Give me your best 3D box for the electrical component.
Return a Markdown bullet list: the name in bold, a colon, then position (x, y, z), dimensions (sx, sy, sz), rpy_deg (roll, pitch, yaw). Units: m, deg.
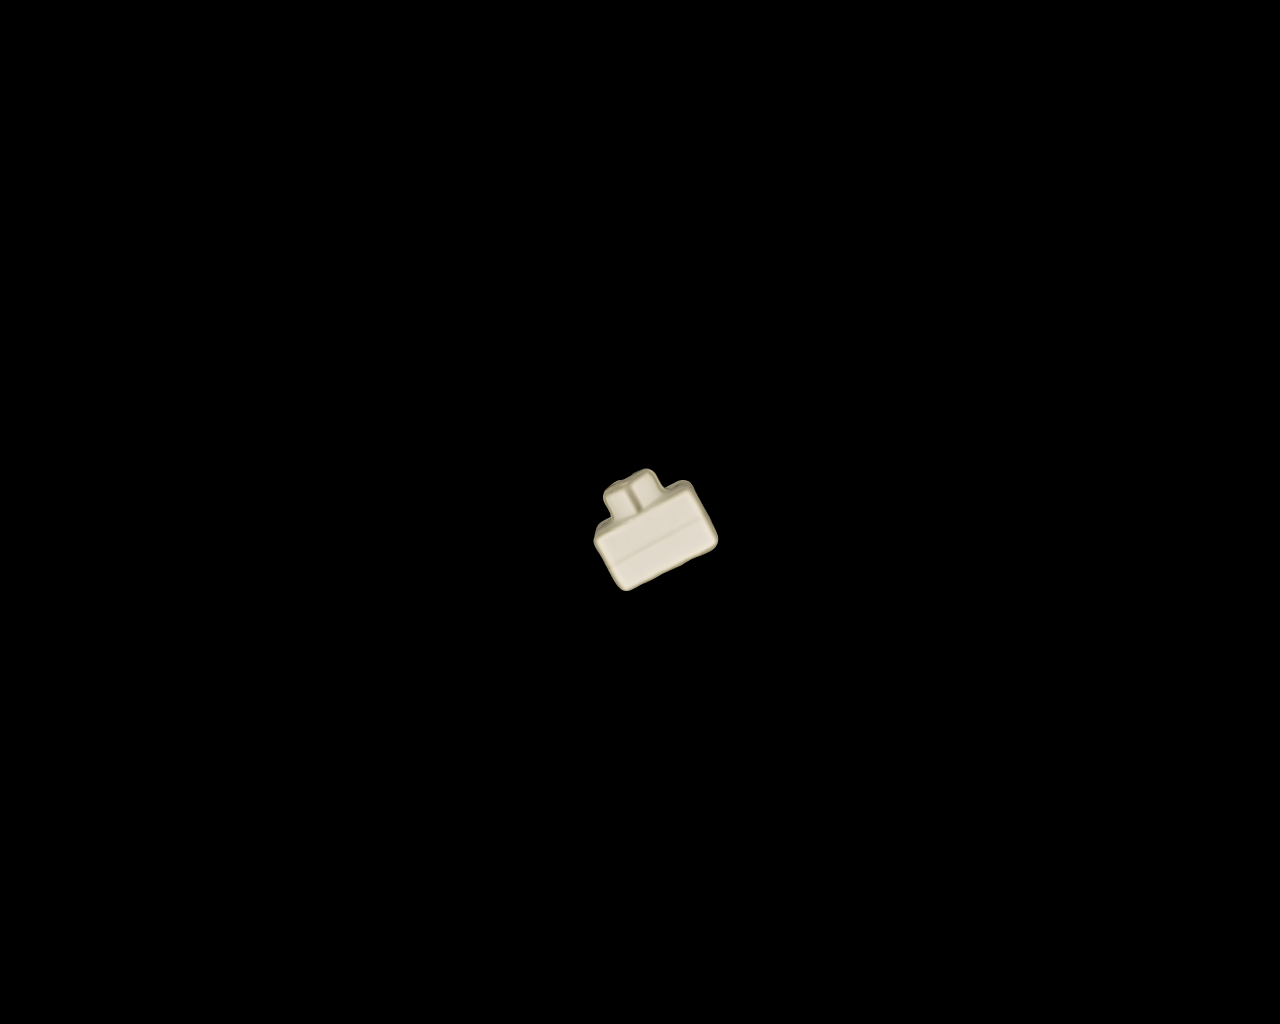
- **electrical component**: position (0.001, -0.003, 0.650), dimensions (0.066, 0.076, 0.047), rpy_deg (-28, 7, 4)
